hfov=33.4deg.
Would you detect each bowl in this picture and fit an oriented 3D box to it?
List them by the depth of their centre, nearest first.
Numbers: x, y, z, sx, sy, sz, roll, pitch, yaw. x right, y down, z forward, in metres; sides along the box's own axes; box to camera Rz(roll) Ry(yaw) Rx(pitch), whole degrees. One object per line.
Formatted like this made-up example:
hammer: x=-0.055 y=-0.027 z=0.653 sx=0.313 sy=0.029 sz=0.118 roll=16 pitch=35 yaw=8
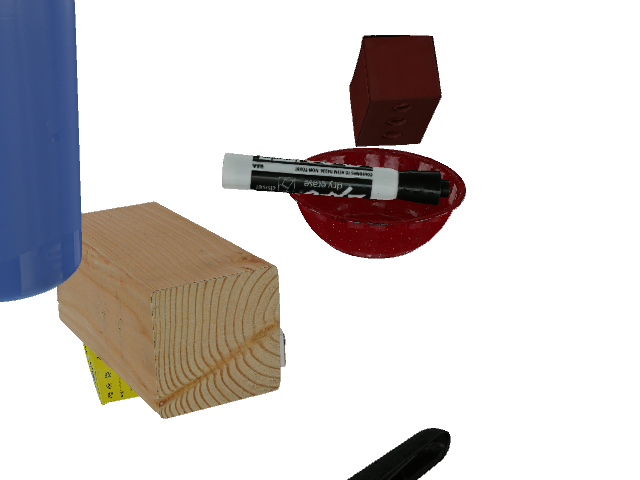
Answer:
bowl: x=0.049 y=-0.028 z=0.965 sx=0.162 sy=0.055 sz=0.162 roll=1 pitch=27 yaw=-1

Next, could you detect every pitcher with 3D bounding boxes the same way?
pitcher: x=-0.224 y=-0.083 z=0.680 sx=0.149 sy=0.243 sz=0.145 roll=-4 pitch=26 yaw=-10

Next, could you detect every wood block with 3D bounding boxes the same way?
wood block: x=-0.117 y=0.041 z=0.770 sx=0.090 sy=0.090 sz=0.206 roll=-10 pitch=19 yaw=-29

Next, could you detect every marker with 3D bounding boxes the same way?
marker: x=0.009 y=-0.032 z=0.567 sx=0.121 sy=0.020 sz=0.020 roll=4 pitch=0 yaw=-1

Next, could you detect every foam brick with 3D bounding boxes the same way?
foam brick: x=0.053 y=-0.109 z=0.781 sx=0.053 sy=0.051 sz=0.078 roll=-3 pitch=-20 yaw=-7

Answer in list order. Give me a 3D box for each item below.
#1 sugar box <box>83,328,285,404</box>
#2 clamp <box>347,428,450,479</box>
sugar box: x=-0.129 y=0.094 z=1.000 sx=0.176 sy=0.048 sz=0.093 roll=-13 pitch=34 yaw=-15
clamp: x=-0.001 y=0.177 z=0.646 sx=0.210 sy=0.036 sz=0.164 roll=-5 pitch=28 yaw=4
